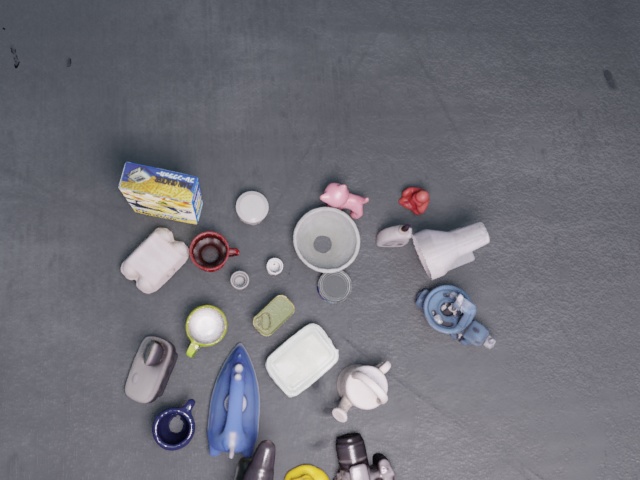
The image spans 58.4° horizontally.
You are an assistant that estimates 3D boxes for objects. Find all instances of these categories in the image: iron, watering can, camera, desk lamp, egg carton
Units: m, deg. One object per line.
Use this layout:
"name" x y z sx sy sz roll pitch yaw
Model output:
"iron" -0.192 0.363 1.298 0.119 0.141 0.258 4 78 -8
"watering can" 0.101 0.347 1.322 0.101 0.194 0.173 26 76 -3
"camera" 0.097 0.523 1.334 0.143 0.100 0.137 -9 80 -11
"desk lamp" 0.313 0.019 1.411 0.203 0.213 0.118 -21 83 -12
"egg carton" -0.390 0.050 1.365 0.107 0.069 0.150 40 76 0

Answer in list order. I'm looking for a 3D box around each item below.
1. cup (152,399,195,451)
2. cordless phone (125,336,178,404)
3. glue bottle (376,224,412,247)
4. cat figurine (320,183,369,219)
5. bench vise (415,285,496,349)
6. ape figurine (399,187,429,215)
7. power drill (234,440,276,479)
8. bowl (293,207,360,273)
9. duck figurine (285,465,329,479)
"cup" -0.318 0.409 1.292 0.091 0.095 0.118 33 76 -1
"cordless phone" -0.379 0.286 1.260 0.094 0.185 0.148 17 77 -5
"glue bottle" 0.195 -0.015 1.420 0.078 0.173 0.037 2 78 -8
"cat figurine" 0.061 -0.107 1.445 0.128 0.117 0.067 12 77 -7
"bench vise" 0.350 0.178 1.383 0.207 0.219 0.121 21 76 -4
"ape figurine" 0.255 -0.107 1.490 0.076 0.092 0.078 -17 82 -12
"power drill" -0.147 0.536 1.236 0.075 0.208 0.230 14 77 -6
"bowl" 0.013 0.005 1.437 0.167 0.074 0.167 2 79 -9
"duck figurine" -0.027 0.563 1.314 0.104 0.086 0.077 6 78 -8
